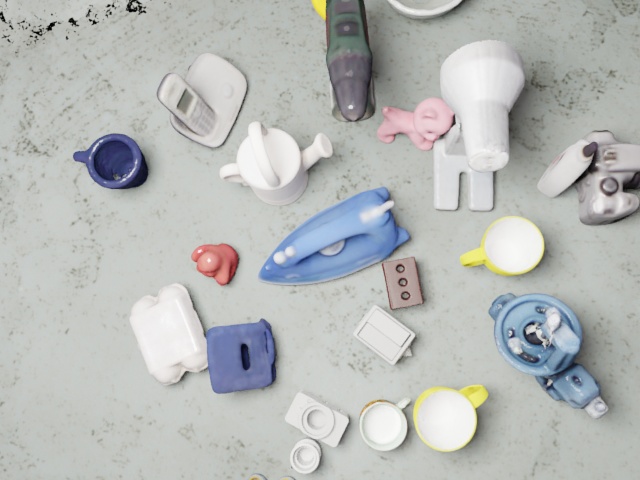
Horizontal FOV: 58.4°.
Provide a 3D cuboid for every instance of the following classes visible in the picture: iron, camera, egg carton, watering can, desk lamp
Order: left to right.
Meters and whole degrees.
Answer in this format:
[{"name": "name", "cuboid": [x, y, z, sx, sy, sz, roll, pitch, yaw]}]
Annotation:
[{"name": "egg carton", "cuboid": [-0.241, 0.152, 0.926, 0.107, 0.069, 0.150, -25, 81, 0]}, {"name": "watering can", "cuboid": [-0.071, -0.126, 0.892, 0.173, 0.194, 0.101, -35, 81, -1]}, {"name": "iron", "cuboid": [0.008, 0.003, 0.894, 0.258, 0.141, 0.118, -25, 81, 0]}, {"name": "desk lamp", "cuboid": [0.237, -0.162, 0.867, 0.118, 0.213, 0.203, 0, 82, 4]}, {"name": "camera", "cuboid": [0.483, -0.101, 0.898, 0.136, 0.101, 0.143, 0, 82, 4]}]

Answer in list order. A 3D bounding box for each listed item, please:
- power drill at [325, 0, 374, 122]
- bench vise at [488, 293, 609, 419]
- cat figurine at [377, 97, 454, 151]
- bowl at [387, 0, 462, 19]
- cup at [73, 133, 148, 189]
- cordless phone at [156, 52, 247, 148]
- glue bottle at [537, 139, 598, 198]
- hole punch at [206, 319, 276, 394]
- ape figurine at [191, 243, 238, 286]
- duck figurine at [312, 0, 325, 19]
[{"name": "power drill", "cuboid": [0.048, -0.265, 0.897, 0.075, 0.208, 0.230, -6, 81, 4]}, {"name": "bench vise", "cuboid": [0.344, 0.154, 0.809, 0.207, 0.220, 0.121, 34, 85, 8]}, {"name": "cat figurine", "cuboid": [0.159, -0.196, 0.925, 0.127, 0.118, 0.067, 10, 82, 6]}, {"name": "bowl", "cuboid": [0.178, -0.446, 0.983, 0.167, 0.075, 0.167, -1, 82, 4]}, {"name": "cup", "cuboid": [-0.341, -0.123, 0.961, 0.117, 0.095, 0.092, 7, 82, 5]}, {"name": "cordless phone", "cuboid": [-0.194, -0.243, 0.923, 0.094, 0.185, 0.148, 19, 83, 7]}, {"name": "glue bottle", "cuboid": [0.385, -0.118, 0.870, 0.037, 0.173, 0.078, 33, 85, 8]}, {"name": "hole punch", "cuboid": [-0.122, 0.182, 0.903, 0.101, 0.091, 0.109, -8, 81, 3]}, {"name": "ape figurine", "cuboid": [-0.173, 0.037, 0.927, 0.076, 0.092, 0.078, -28, 81, 0]}, {"name": "duck figurine", "cuboid": [0.020, -0.439, 0.987, 0.077, 0.086, 0.104, -14, 81, 2]}]
